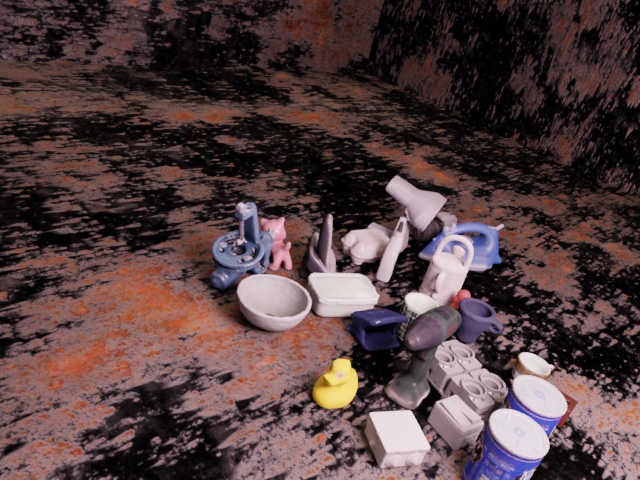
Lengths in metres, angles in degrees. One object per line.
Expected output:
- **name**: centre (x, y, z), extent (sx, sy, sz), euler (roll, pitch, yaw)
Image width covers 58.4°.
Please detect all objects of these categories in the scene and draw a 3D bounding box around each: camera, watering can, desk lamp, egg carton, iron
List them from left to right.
- **egg carton**: centre (0.139, 0.019, 1.623), extent (0.151, 0.069, 0.107), euler (-6, 35, -35)
- **desk lamp**: centre (0.248, -0.072, 1.691), extent (0.202, 0.213, 0.118), euler (25, 29, 16)
- **camera**: centre (0.358, -0.046, 1.821), extent (0.137, 0.101, 0.142), euler (-3, 33, -32)
- **watering can**: centre (0.336, 0.069, 1.501), extent (0.101, 0.194, 0.173), euler (14, 28, -3)
- **iron**: centre (0.431, 0.004, 1.725), extent (0.259, 0.141, 0.118), euler (5, 30, -20)

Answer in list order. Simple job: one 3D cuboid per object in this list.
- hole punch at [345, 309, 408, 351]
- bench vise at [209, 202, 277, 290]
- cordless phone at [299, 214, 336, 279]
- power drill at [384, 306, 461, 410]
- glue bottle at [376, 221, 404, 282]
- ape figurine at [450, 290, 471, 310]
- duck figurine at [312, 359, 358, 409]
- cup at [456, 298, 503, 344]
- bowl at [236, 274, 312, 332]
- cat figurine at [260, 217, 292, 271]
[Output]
- **hole punch**: centre (0.128, 0.186, 1.292), extent (0.109, 0.091, 0.100), euler (-2, 33, -30)
- **bench vise**: centre (-0.177, -0.008, 1.352), extent (0.121, 0.220, 0.207), euler (18, 28, 6)
- **cordless phone**: centre (0.013, 0.005, 1.461), extent (0.094, 0.185, 0.147), euler (12, 28, -6)
- **power drill**: centre (0.201, 0.226, 1.132), extent (0.075, 0.208, 0.230), euler (29, 31, 24)
- **glue bottle**: centre (0.195, 0.025, 1.531), extent (0.037, 0.173, 0.078), euler (21, 28, 11)
- **ape figurine**: centre (0.354, 0.165, 1.445), extent (0.078, 0.092, 0.076), euler (-5, 34, -34)
- **duck figurine**: centre (0.037, 0.267, 1.105), extent (0.077, 0.086, 0.105), euler (34, 33, 31)
- **cup**: centre (0.376, 0.208, 1.376), extent (0.117, 0.095, 0.092), euler (35, 34, 32)
- **bowl**: centre (-0.106, 0.149, 1.257), extent (0.167, 0.075, 0.167), euler (12, 28, -6)
- **cat figurine**: centre (-0.111, -0.001, 1.480), extent (0.067, 0.118, 0.127), euler (-5, 34, -33)
